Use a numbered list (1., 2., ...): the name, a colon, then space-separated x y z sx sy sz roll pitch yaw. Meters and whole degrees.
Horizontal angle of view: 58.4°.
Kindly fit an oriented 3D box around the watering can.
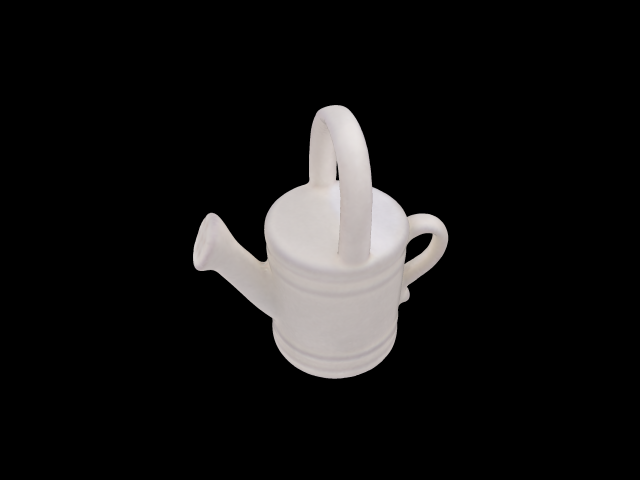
1. watering can: 0.004 0.003 0.398 0.173 0.194 0.100 -24 47 -24
